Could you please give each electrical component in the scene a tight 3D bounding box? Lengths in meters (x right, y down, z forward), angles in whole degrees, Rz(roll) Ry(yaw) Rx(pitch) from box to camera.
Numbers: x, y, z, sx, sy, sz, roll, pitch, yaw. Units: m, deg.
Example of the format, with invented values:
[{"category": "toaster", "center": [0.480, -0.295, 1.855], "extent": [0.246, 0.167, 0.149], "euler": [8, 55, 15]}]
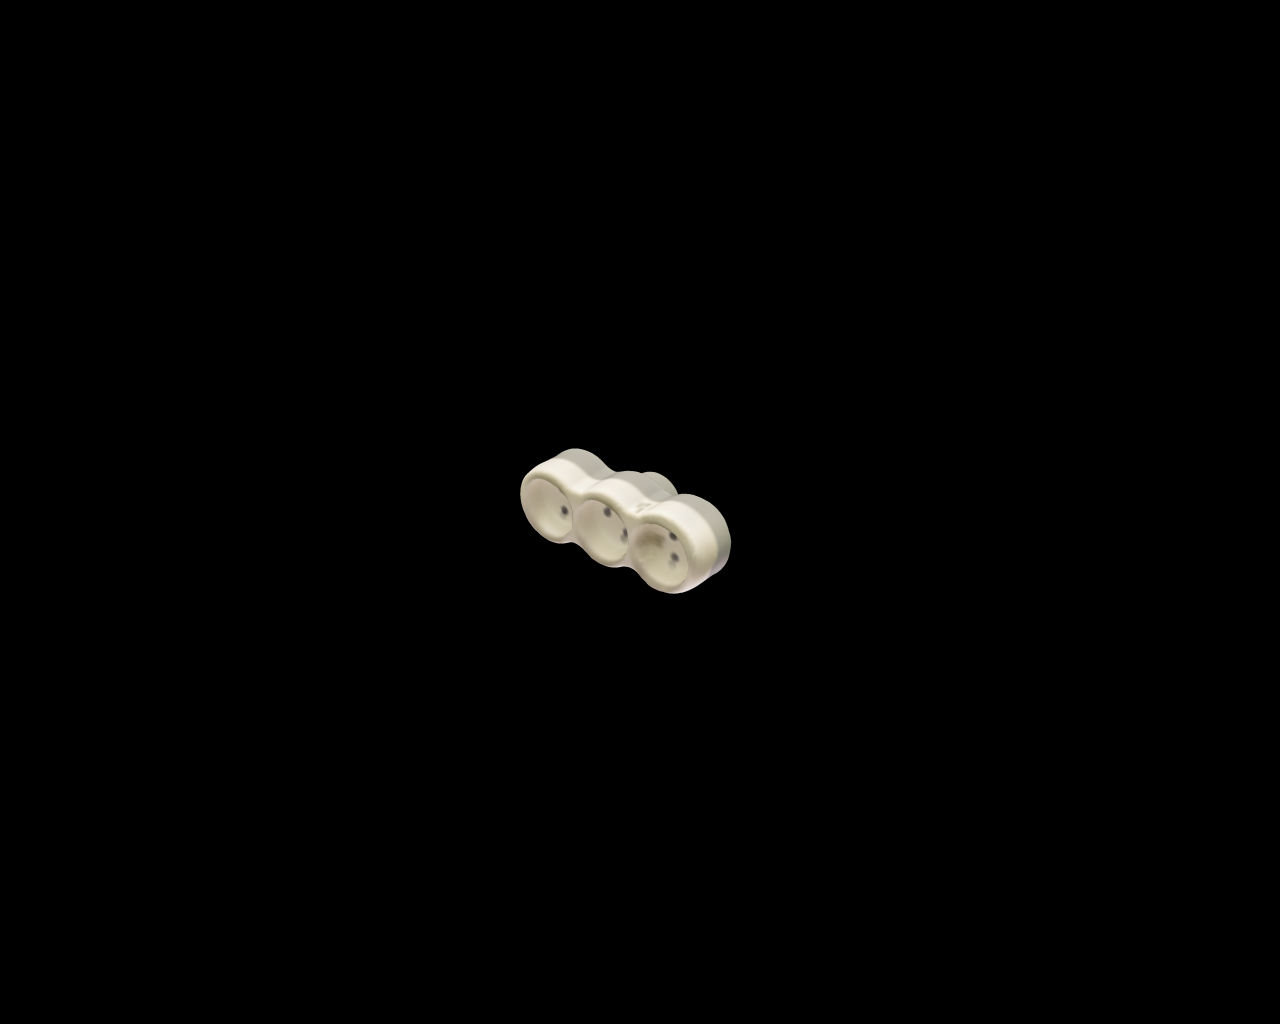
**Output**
[{"category": "electrical component", "center": [0.001, -0.003, 0.650], "extent": [0.138, 0.052, 0.074], "euler": [22, 37, 34]}]
